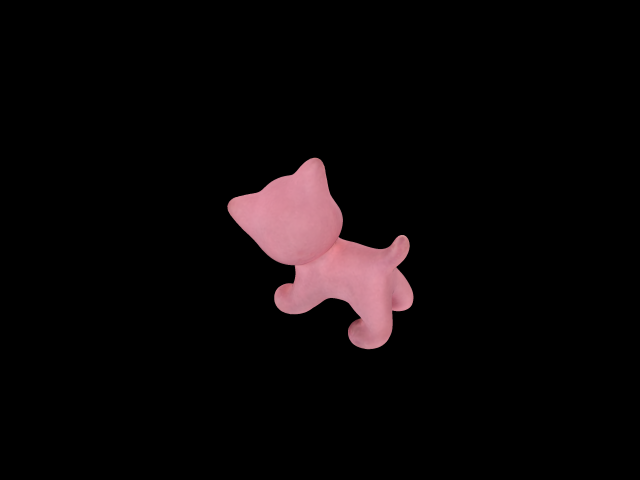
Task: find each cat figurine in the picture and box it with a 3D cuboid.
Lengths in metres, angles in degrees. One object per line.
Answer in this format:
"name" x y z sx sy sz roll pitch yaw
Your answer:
"cat figurine" 0.004 0.001 0.400 0.127 0.118 0.067 19 46 19
